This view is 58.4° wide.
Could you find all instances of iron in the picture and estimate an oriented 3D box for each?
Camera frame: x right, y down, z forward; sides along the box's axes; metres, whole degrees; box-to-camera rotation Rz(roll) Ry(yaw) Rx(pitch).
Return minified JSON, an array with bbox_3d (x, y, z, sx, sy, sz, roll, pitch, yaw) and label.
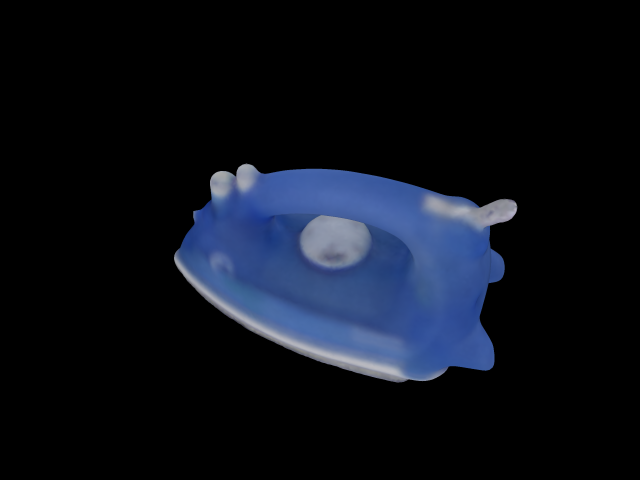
[{"bbox_3d":[0.004,0.001,0.400,0.258,0.141,0.119,12,50,10],"label":"iron"}]
